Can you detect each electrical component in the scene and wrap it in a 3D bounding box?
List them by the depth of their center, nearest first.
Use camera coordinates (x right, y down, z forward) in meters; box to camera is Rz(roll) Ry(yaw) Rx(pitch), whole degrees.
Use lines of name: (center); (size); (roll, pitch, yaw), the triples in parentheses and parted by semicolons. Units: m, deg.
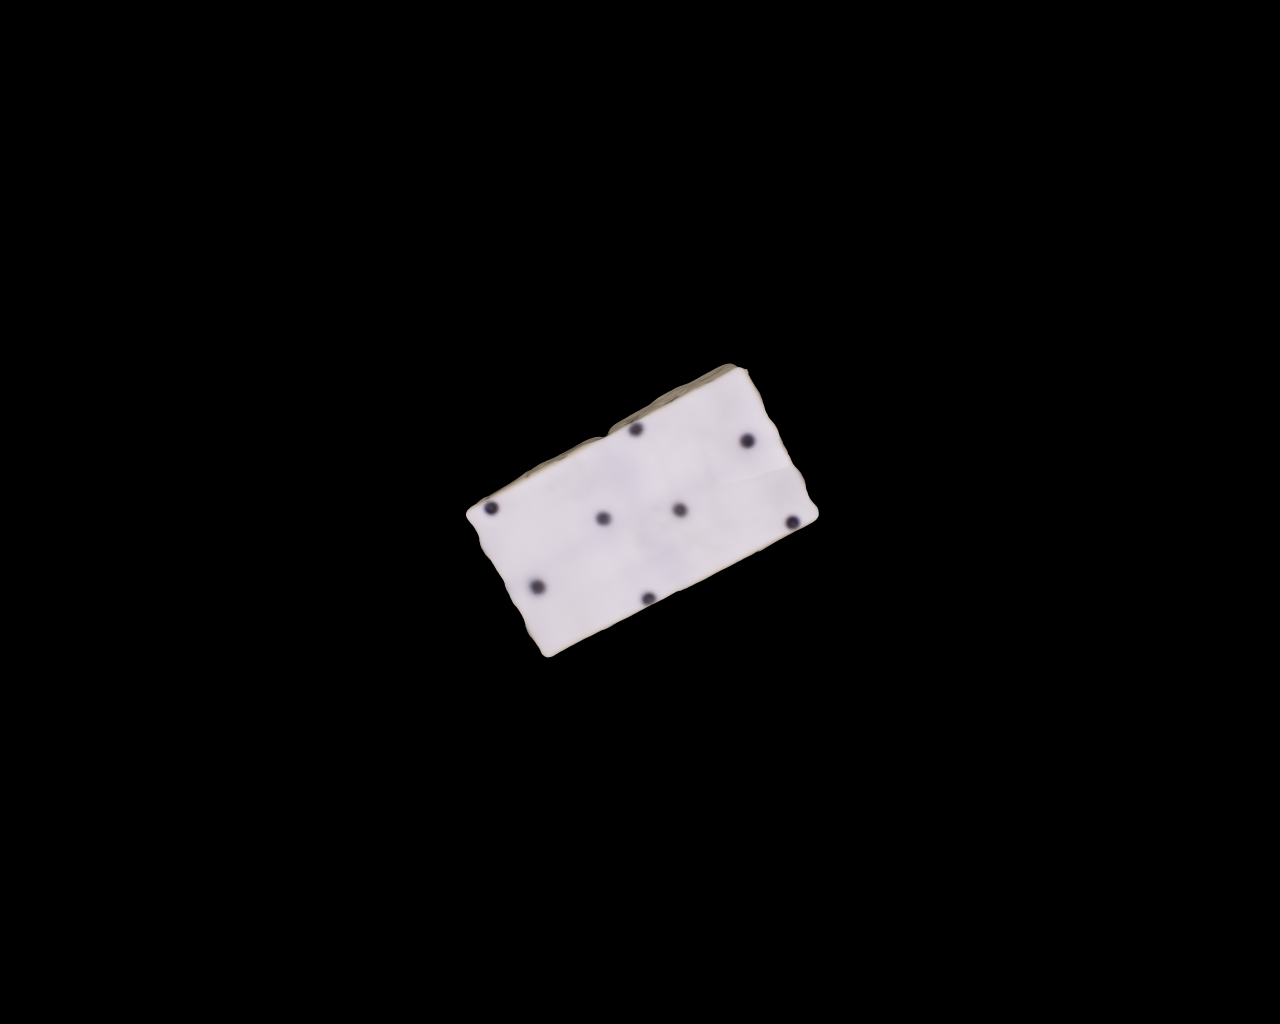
electrical component: (0.001, -0.003, 0.650); (0.186, 0.105, 0.060); (-28, 7, 4)
